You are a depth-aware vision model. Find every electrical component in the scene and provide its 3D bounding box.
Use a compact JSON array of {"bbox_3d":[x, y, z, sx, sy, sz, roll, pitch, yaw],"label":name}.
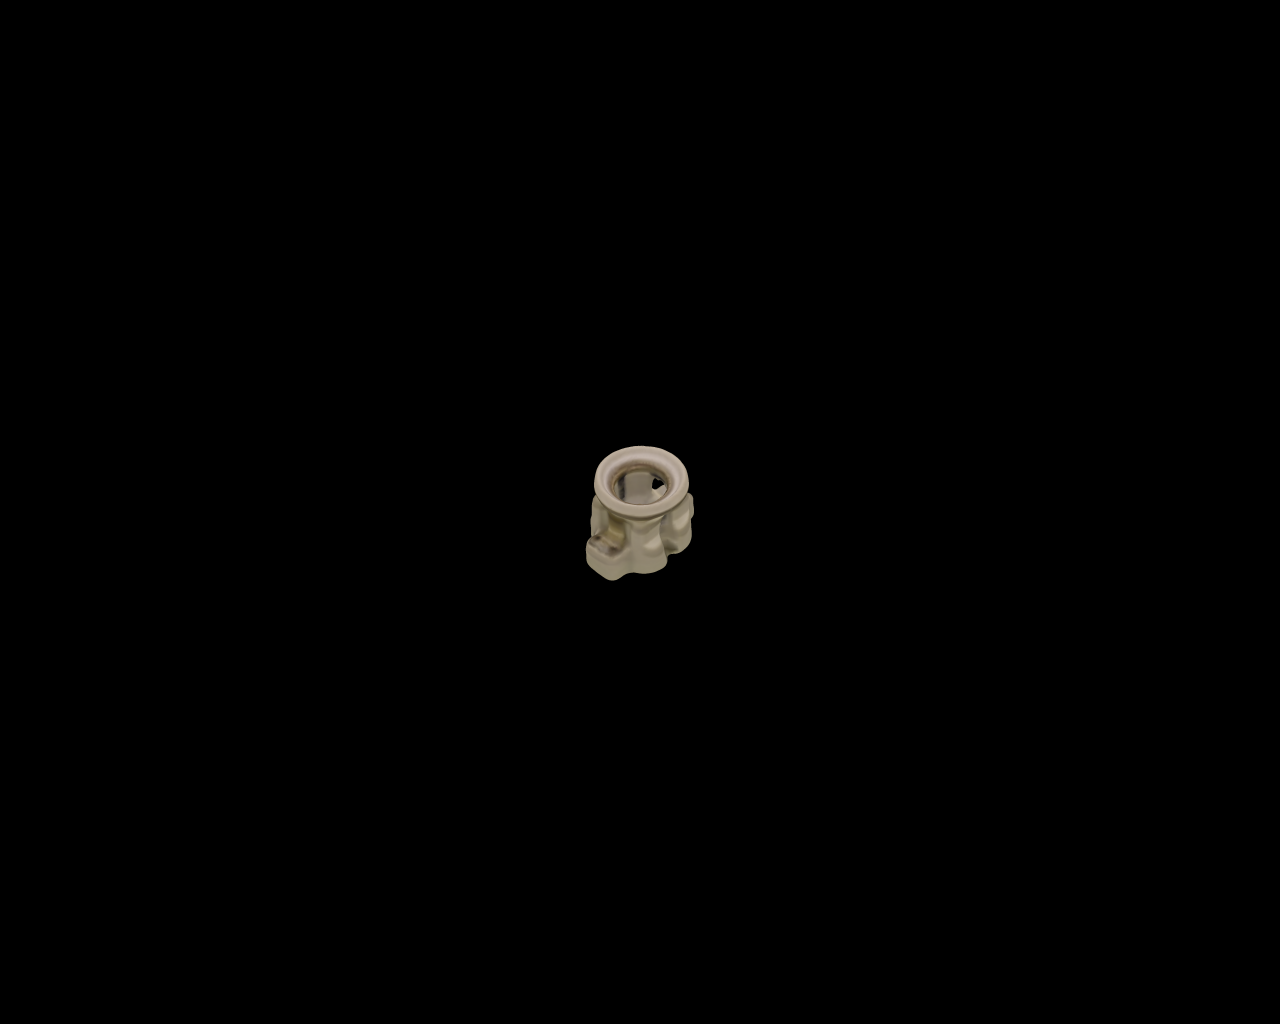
[{"bbox_3d":[0.001,-0.003,0.650,0.058,0.056,0.078,33,54,29],"label":"electrical component"}]
